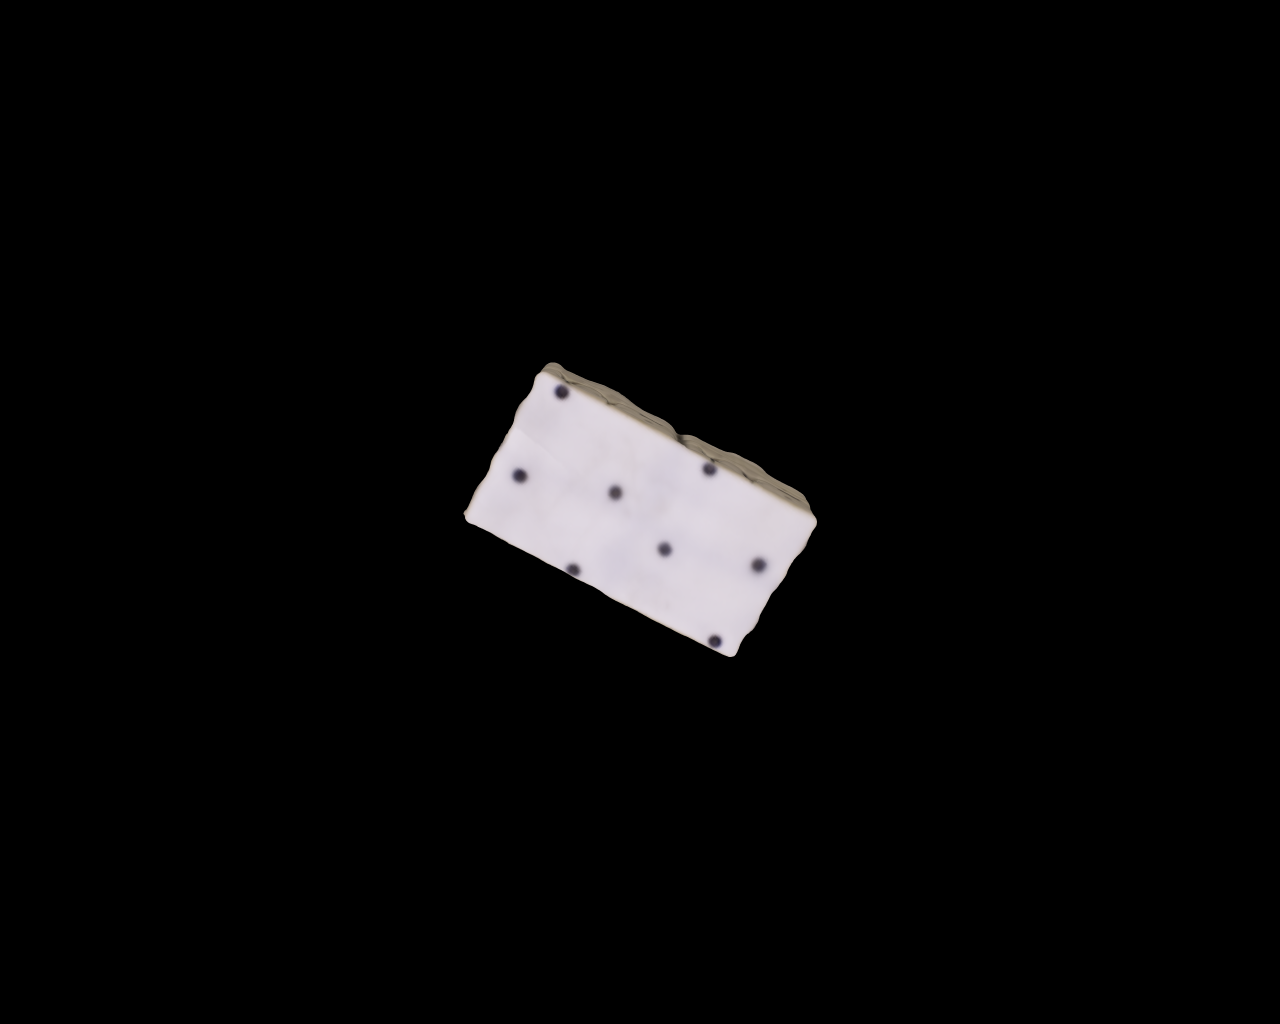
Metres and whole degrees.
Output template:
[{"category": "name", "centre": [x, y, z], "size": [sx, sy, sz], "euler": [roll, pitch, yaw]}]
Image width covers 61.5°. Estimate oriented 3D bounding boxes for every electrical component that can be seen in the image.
[{"category": "electrical component", "centre": [0.001, -0.003, 0.650], "size": [0.186, 0.105, 0.060], "euler": [27, 14, -7]}]
